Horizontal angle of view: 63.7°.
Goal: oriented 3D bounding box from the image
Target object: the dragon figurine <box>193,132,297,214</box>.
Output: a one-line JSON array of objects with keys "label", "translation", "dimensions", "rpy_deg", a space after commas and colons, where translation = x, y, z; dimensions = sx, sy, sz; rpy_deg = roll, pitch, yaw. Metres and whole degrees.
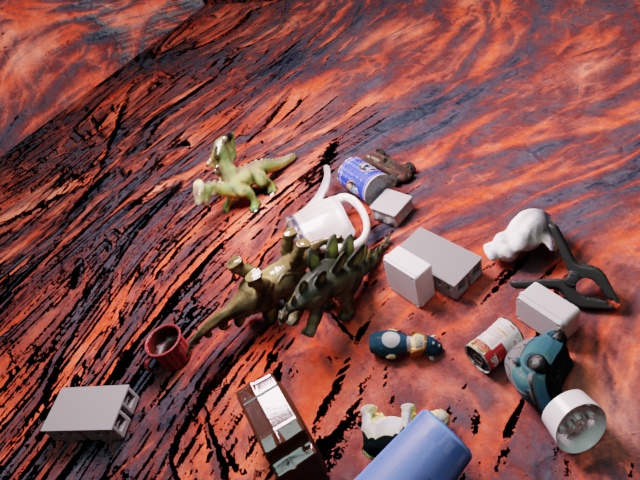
[{"label": "dragon figurine", "translation": [-0.246, -0.230, 1.632], "dimensions": [0.123, 0.238, 0.417], "rpy_deg": [14, 54, 39]}]

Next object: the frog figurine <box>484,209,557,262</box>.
[{"label": "frog figurine", "translation": [0.466, -0.011, 1.214], "dimensions": [0.159, 0.121, 0.140], "rpy_deg": [-6, 24, 21]}]

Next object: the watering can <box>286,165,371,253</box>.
[{"label": "watering can", "translation": [0.004, -0.073, 1.458], "dimensions": [0.225, 0.101, 0.355], "rpy_deg": [-25, 46, -4]}]
